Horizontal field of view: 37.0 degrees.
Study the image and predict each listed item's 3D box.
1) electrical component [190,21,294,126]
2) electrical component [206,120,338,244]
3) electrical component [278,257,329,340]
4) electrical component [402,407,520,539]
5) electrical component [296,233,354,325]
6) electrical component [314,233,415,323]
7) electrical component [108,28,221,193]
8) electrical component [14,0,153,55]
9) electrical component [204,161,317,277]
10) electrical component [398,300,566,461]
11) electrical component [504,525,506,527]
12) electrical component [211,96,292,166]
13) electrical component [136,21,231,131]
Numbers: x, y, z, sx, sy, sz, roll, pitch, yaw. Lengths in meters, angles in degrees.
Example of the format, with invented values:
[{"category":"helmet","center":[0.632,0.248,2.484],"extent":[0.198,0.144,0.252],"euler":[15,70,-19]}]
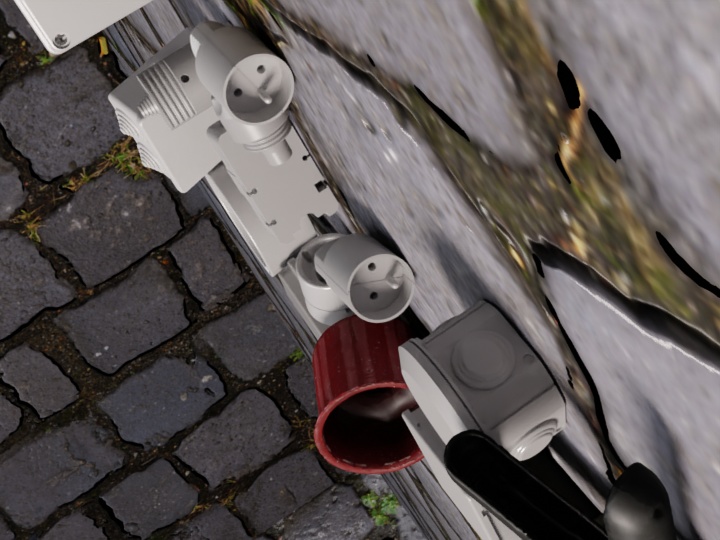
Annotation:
[{"category":"electrical component","center":[-0.075,-0.121,0.641],"extent":[0.081,0.043,0.043],"euler":[49,170,50]},{"category":"electrical component","center":[-0.063,-0.072,0.759],"extent":[0.089,0.050,0.056],"euler":[59,172,-22]},{"category":"electrical component","center":[-0.011,0.037,0.869],"extent":[0.113,0.057,0.078],"euler":[54,173,17]},{"category":"electrical component","center":[0.080,0.130,0.700],"extent":[0.099,0.048,0.099],"euler":[49,170,49]},{"category":"electrical component","center":[-0.018,0.006,0.796],"extent":[0.055,0.055,0.047],"euler":[52,168,35]},{"category":"electrical component","center":[0.000,0.000,0.681],"extent":[0.043,0.043,0.081],"euler":[60,173,-24]},{"category":"electrical component","center":[-0.132,-0.122,0.817],"extent":[0.048,0.100,0.099],"euler":[37,164,31]},{"category":"electrical component","center":[-0.156,-0.195,0.596],"extent":[0.056,0.109,0.108],"euler":[53,173,50]},{"category":"electrical component","center":[-0.076,-0.056,0.878],"extent":[0.108,0.060,0.108],"euler":[55,173,10]},{"category":"electrical component","center":[0.058,0.059,0.515],"extent":[0.080,0.051,0.080],"euler":[55,173,10]},{"category":"electrical component","center":[0.108,0.146,0.624],"extent":[0.046,0.040,0.040],"euler":[50,172,12]},{"category":"electrical component","center":[-0.065,-0.096,0.694],"extent":[0.043,0.043,0.062],"euler":[47,170,53]},{"category":"electrical component","center":[-0.113,-0.127,0.722],"extent":[0.043,0.081,0.043],"euler":[55,173,10]}]
